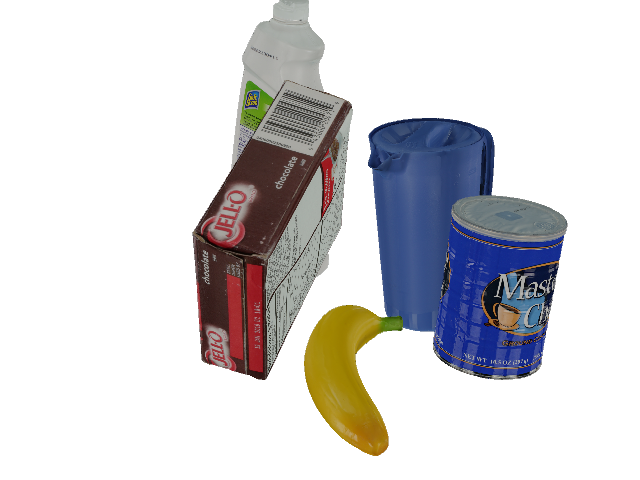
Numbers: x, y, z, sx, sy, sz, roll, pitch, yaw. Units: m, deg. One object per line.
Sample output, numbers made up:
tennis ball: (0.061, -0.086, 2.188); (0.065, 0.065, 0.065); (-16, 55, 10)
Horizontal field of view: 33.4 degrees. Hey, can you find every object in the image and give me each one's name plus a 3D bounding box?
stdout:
bleach bottle: (-0.031, -0.093, 0.962); (0.103, 0.251, 0.067); (25, 31, 31)
coffee can: (0.162, 0.041, 0.975); (0.103, 0.140, 0.103); (5, 21, -2)
banana: (0.022, 0.090, 0.777); (0.069, 0.037, 0.197); (3, 23, 7)
pitcher: (0.137, -0.022, 1.285); (0.149, 0.243, 0.145); (-1, 24, 6)
pudding box: (-0.021, -0.005, 0.503); (0.039, 0.113, 0.090); (18, -41, 12)
